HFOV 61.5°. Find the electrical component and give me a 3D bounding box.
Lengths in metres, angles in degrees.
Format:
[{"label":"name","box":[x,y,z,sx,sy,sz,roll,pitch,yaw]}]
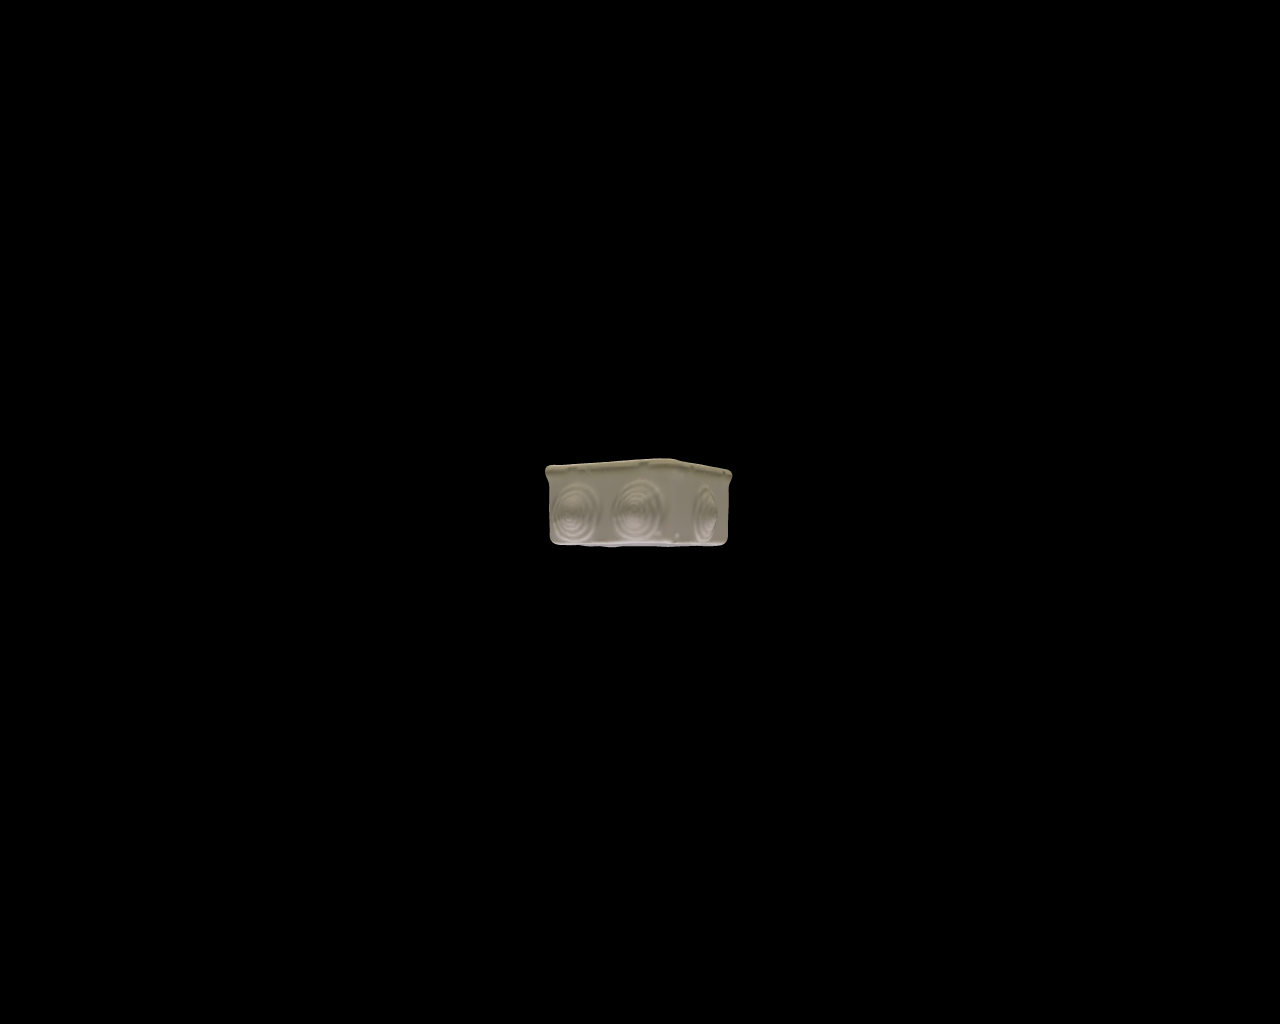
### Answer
[{"label":"electrical component","box":[0.001,-0.003,0.650,0.100,0.048,0.100,-2,-3,27]}]
